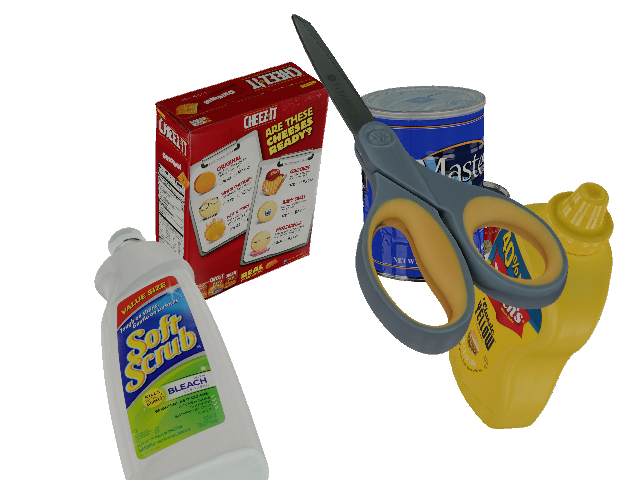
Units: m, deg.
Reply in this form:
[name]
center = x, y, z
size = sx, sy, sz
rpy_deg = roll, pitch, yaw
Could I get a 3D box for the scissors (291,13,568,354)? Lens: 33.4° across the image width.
[scissors]
center = 0.045, -0.036, 0.470
size = 0.096, 0.202, 0.016
rpy_deg = 0, -41, -11

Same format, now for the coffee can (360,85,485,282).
[coffee can]
center = 0.084, -0.049, 0.881
size = 0.103, 0.140, 0.103
rpy_deg = -3, 19, 1

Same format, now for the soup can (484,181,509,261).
[soup can]
center = 0.175, -0.008, 1.208
size = 0.068, 0.102, 0.068
rpy_deg = 0, 29, 0

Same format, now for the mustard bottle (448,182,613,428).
[mustard bottle]
center = 0.137, 0.034, 0.678
size = 0.058, 0.096, 0.192
rpy_deg = 0, -39, -15

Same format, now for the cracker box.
[cracker box]
center = -0.083, -0.056, 1.071
size = 0.163, 0.214, 0.072
rpy_deg = -23, 47, -32

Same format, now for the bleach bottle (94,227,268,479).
[bleach bottle]
center = -0.123, 0.087, 0.798
size = 0.102, 0.251, 0.068
rpy_deg = -22, -41, -8
